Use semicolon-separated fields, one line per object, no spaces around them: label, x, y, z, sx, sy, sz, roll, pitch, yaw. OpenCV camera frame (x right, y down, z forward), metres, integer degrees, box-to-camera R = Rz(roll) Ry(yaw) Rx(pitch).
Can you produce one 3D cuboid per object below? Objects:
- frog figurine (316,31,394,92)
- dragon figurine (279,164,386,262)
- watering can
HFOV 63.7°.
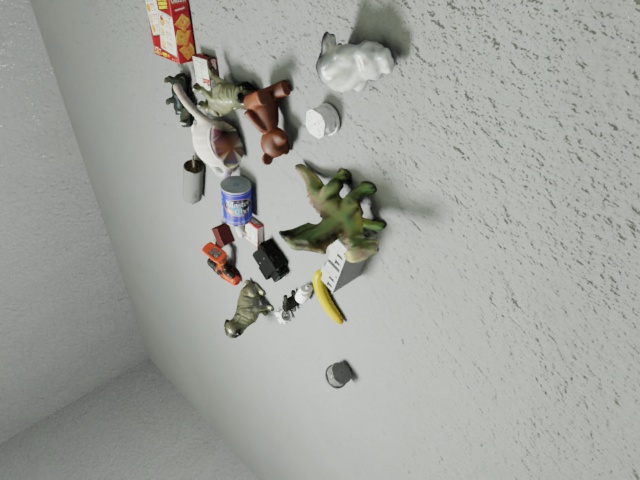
frog figurine;0.076;-0.359;1.075;0.161;0.123;0.135;31;169;26
dragon figurine;0.004;-0.064;1.269;0.415;0.246;0.119;30;140;37
watering can;-0.363;-0.350;1.676;0.225;0.105;0.342;11;130;51
